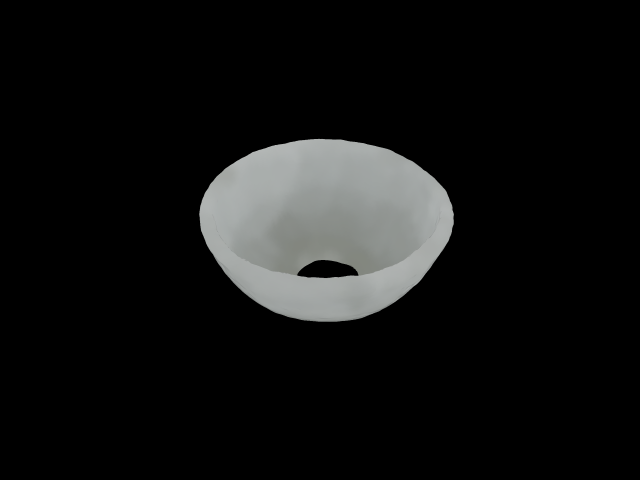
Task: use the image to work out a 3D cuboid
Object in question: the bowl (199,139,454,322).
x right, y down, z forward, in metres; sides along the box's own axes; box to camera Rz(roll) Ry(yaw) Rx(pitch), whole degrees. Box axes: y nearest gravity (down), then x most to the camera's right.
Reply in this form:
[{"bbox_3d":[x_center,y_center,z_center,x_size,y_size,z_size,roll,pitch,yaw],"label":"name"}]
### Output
[{"bbox_3d":[0.004,0.001,0.400,0.167,0.075,0.167,0,40,0],"label":"bowl"}]
